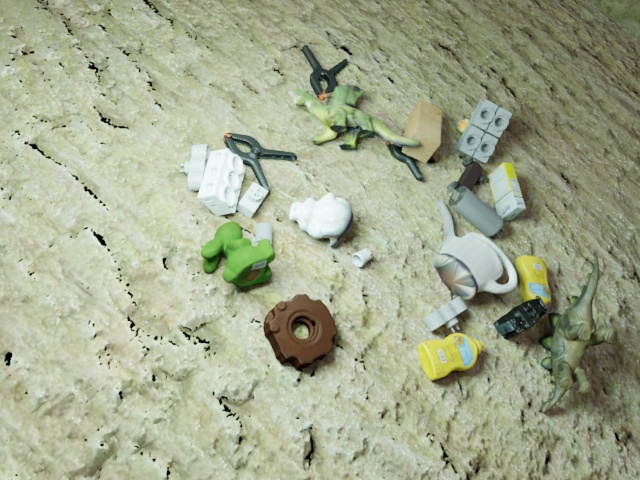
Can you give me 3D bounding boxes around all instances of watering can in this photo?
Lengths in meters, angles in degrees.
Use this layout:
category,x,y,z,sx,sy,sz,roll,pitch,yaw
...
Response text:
category,x,y,z,sx,sy,sz,roll,pitch,yaw
watering can,0.413,0.036,1.505,0.227,0.101,0.352,-27,62,-33

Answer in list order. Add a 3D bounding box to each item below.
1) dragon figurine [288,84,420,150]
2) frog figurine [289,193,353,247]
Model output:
category,x,y,z,sx,sy,sz,roll,pitch,yaw
dragon figurine,0.100,-0.397,1.589,0.410,0.119,0.248,6,60,-9
frog figurine,0.004,-0.070,1.385,0.158,0.122,0.139,31,74,-18
